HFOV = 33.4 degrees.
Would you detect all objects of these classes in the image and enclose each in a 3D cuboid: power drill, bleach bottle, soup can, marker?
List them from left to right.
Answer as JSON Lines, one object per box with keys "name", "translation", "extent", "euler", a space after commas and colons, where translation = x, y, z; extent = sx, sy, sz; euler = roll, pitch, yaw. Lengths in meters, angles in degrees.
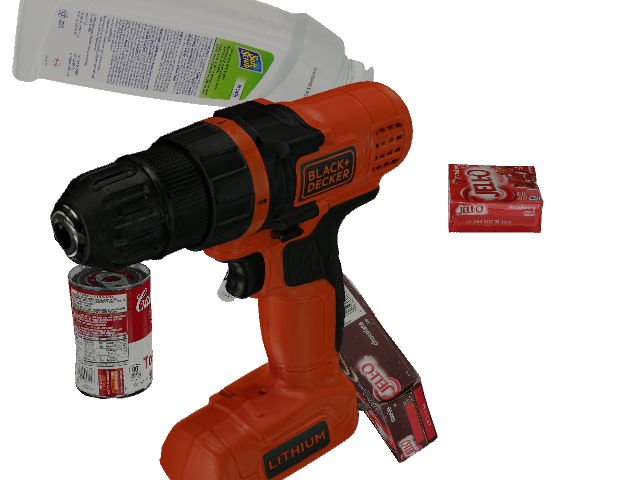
{"name": "soup can", "translation": [-0.177, 0.075, 0.903], "extent": [0.068, 0.102, 0.068], "euler": [1, 19, -1]}
{"name": "bleach bottle", "translation": [-0.087, -0.136, 0.769], "extent": [0.250, 0.068, 0.103], "euler": [13, -38, -12]}
{"name": "marker", "translation": [-0.083, 0.018, 1.142], "extent": [0.020, 0.020, 0.121], "euler": [0, 41, 19]}
{"name": "power drill", "translation": [-0.035, 0.029, 0.486], "extent": [0.184, 0.188, 0.057], "euler": [-22, 40, -38]}

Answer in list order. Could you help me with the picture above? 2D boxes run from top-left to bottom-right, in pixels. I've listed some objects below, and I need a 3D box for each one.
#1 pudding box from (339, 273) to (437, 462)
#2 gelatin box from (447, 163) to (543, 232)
{"name": "pudding box", "translation": [0.033, 0.087, 0.741], "extent": [0.039, 0.114, 0.090], "euler": [-29, -37, -8]}
{"name": "gelatin box", "translation": [0.141, -0.036, 0.873], "extent": [0.073, 0.030, 0.089], "euler": [2, 24, 6]}
